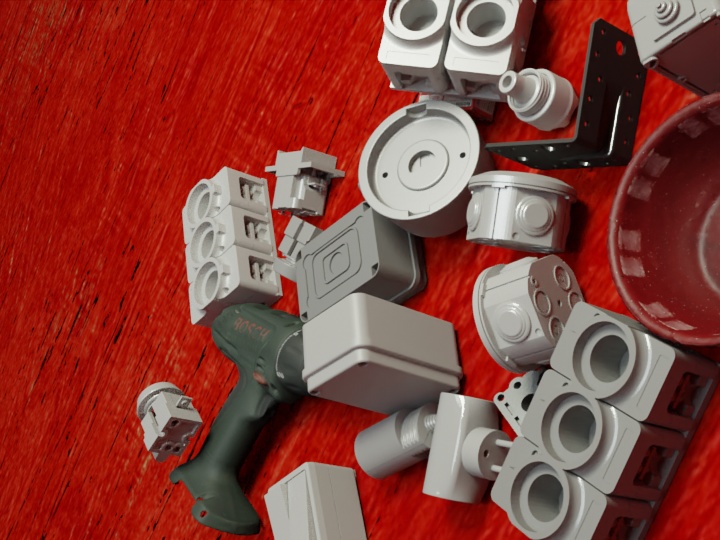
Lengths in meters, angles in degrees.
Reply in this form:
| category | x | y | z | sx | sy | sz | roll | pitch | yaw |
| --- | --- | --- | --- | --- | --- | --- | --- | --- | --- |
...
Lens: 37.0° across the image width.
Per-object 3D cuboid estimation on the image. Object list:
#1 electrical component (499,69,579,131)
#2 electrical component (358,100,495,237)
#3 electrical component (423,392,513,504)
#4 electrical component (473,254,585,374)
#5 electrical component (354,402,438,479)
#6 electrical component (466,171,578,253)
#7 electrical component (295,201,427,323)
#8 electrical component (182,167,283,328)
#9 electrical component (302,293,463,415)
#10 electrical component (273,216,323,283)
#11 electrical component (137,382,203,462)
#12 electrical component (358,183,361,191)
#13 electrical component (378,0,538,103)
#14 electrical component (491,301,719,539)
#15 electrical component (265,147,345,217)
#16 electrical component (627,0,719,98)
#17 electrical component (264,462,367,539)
| category | x | y | z | sx | sy | sz | roll | pitch | yaw |
| --- | --- | --- | --- | --- | --- | --- | --- | --- | --- |
| electrical component | 0.134 | -0.134 | 0.826 | 0.043 | 0.062 | 0.043 | -23 | 59 | 45 |
| electrical component | 0.060 | -0.079 | 0.893 | 0.108 | 0.060 | 0.108 | -12 | 63 | 25 |
| electrical component | 0.087 | 0.134 | 0.798 | 0.079 | 0.043 | 0.077 | 2 | 78 | 52 |
| electrical component | 0.122 | 0.030 | 0.765 | 0.051 | 0.080 | 0.080 | -22 | 59 | 40 |
| electrical component | 0.038 | 0.134 | 0.861 | 0.081 | 0.043 | 0.043 | -35 | 51 | 39 |
| electrical component | 0.118 | -0.042 | 0.798 | 0.080 | 0.080 | 0.051 | 4 | 85 | 53 |
| electrical component | 0.000 | 0.000 | 0.950 | 0.113 | 0.057 | 0.078 | -35 | 51 | 40 |
| electrical component | -0.140 | -0.021 | 1.134 | 0.089 | 0.062 | 0.150 | -38 | 49 | 37 |
| electrical component | 0.018 | 0.071 | 0.854 | 0.078 | 0.113 | 0.057 | -34 | 49 | 40 |
| electrical component | -0.053 | -0.016 | 1.035 | 0.066 | 0.048 | 0.055 | 29 | 92 | 53 |
| electrical component | -0.184 | 0.140 | 1.024 | 0.066 | 0.048 | 0.055 | -55 | 43 | 18 |
| electrical component | 0.030 | -0.088 | 0.958 | 0.048 | 0.048 | 0.062 | 25 | 90 | 53 |
| electrical component | 0.089 | -0.238 | 0.872 | 0.105 | 0.060 | 0.186 | 10 | 77 | 18 |
| electrical component | 0.156 | 0.107 | 0.704 | 0.089 | 0.062 | 0.150 | 33 | 103 | 52 |
| electrical component | -0.057 | -0.085 | 1.070 | 0.081 | 0.042 | 0.063 | 0 | 80 | 53 |
| electrical component | 0.220 | -0.161 | 0.698 | 0.062 | 0.096 | 0.061 | -33 | 52 | 41 |
| electrical component | -0.040 | 0.208 | 0.917 | 0.062 | 0.061 | 0.096 | -41 | 48 | 36 |
